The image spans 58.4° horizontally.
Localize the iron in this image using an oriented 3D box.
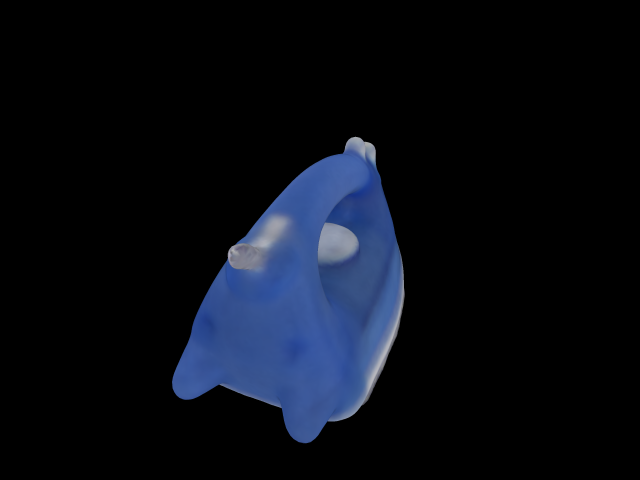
[{"bbox_3d":[0.004,0.001,0.400,0.118,0.141,0.259,13,38,18],"label":"iron"}]
